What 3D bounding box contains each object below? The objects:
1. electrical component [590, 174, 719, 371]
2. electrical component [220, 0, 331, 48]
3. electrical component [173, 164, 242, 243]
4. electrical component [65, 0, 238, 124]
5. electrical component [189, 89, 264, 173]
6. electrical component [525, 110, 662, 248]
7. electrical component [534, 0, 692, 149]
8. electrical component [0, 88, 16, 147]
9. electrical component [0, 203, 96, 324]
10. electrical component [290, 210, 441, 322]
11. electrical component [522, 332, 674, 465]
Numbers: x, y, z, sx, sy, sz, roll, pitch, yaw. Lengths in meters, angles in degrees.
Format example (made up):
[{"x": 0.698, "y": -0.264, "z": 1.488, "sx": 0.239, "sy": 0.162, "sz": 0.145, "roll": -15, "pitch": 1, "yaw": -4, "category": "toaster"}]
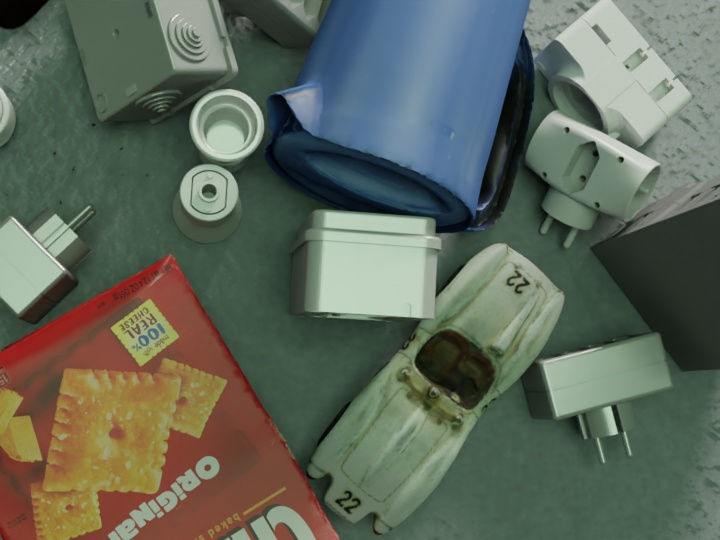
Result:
[{"x": 0.226, "y": -0.001, "z": 0.647, "sx": 0.060, "sy": 0.186, "sz": 0.105, "roll": -37, "pitch": 90, "yaw": -11, "category": "electrical component"}, {"x": -0.065, "y": -0.180, "z": 0.685, "sx": 0.076, "sy": 0.083, "sz": 0.047, "roll": 8, "pitch": 80, "yaw": 31, "category": "electrical component"}, {"x": -0.094, "y": -0.042, "z": 0.663, "sx": 0.044, "sy": 0.065, "sz": 0.044, "roll": 1, "pitch": 83, "yaw": -9, "category": "electrical component"}, {"x": -0.129, "y": -0.143, "z": 0.653, "sx": 0.048, "sy": 0.100, "sz": 0.099, "roll": -12, "pitch": 84, "yaw": -47, "category": "electrical component"}, {"x": -0.084, "y": -0.082, "z": 0.670, "sx": 0.044, "sy": 0.065, "sz": 0.044, "roll": 1, "pitch": 84, "yaw": -8, "category": "electrical component"}, {"x": 0.145, "y": -0.053, "z": 0.708, "sx": 0.077, "sy": 0.043, "sz": 0.079, "roll": 34, "pitch": 115, "yaw": 23, "category": "electrical component"}, {"x": 0.166, "y": -0.125, "z": 0.721, "sx": 0.056, "sy": 0.050, "sz": 0.089, "roll": -41, "pitch": 91, "yaw": -12, "category": "electrical component"}, {"x": -0.234, "y": -0.096, "z": 0.649, "sx": 0.043, "sy": 0.062, "sz": 0.043, "roll": 1, "pitch": 83, "yaw": -9, "category": "electrical component"}, {"x": -0.188, "y": -0.012, "z": 0.645, "sx": 0.047, "sy": 0.066, "sz": 0.077, "roll": 45, "pitch": 79, "yaw": -2, "category": "electrical component"}, {"x": 0.000, "y": 0.000, "z": 0.649, "sx": 0.078, "sy": 0.113, "sz": 0.057, "roll": 4, "pitch": 86, "yaw": -8, "category": "electrical component"}, {"x": 0.157, "y": 0.087, "z": 0.697, "sx": 0.083, "sy": 0.047, "sz": 0.075, "roll": -13, "pitch": 86, "yaw": -10, "category": "electrical component"}]
